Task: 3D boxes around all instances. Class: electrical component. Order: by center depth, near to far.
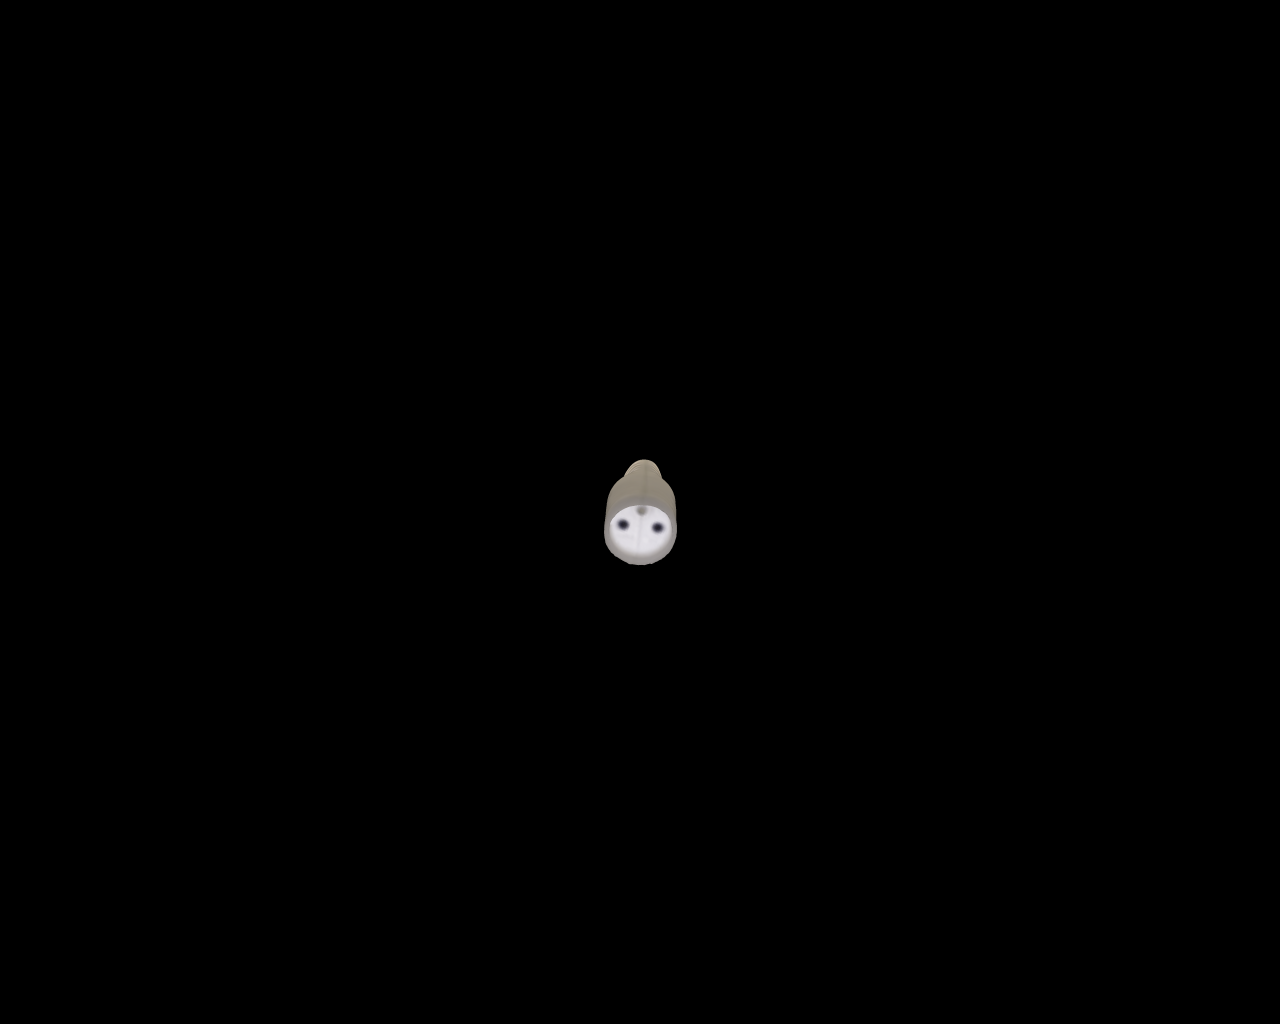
[{"bbox_3d":[0.001,-0.003,0.650,0.043,0.043,0.081,0,24,0],"label":"electrical component"}]
